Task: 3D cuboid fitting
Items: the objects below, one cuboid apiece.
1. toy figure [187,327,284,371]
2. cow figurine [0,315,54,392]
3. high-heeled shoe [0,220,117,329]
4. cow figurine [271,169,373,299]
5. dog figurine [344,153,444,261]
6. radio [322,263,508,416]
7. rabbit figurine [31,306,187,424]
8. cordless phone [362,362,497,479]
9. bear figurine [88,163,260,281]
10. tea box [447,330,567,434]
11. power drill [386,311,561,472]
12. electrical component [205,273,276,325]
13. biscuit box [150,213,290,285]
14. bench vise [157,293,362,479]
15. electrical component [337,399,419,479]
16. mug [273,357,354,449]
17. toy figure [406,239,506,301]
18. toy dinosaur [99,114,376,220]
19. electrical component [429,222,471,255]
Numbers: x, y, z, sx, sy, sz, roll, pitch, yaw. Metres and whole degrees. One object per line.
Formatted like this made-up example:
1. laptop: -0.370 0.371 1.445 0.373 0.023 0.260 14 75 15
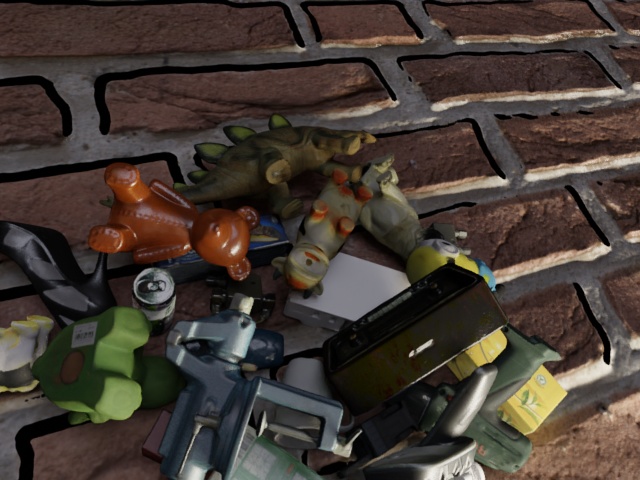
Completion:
1. toy figure: -0.127 0.149 0.739 0.154 0.057 0.064 4 20 -10
2. cow figurine: -0.425 0.132 0.654 0.167 0.068 0.098 9 89 -10
3. high-heeled shoe: -0.388 0.055 0.731 0.249 0.086 0.145 11 86 10
4. cow figurine: -0.002 -0.002 0.772 0.085 0.127 0.195 29 41 -1
5. dog figurine: 0.132 -0.039 0.930 0.190 0.121 0.172 45 28 -20
6. radio: 0.116 0.123 0.712 0.230 0.131 0.073 -31 100 1
7. rabbit figurine: -0.242 0.173 0.648 0.159 0.170 0.121 -22 57 18
8. cordless phone: 0.146 0.230 0.642 0.146 0.184 0.089 6 25 -49
9. bear figurine: -0.182 -0.015 0.712 0.196 0.132 0.120 14 81 -2
10. tea box: 0.275 0.202 0.823 0.098 0.068 0.170 -32 72 -31
11. power drill: 0.210 0.191 0.744 0.232 0.086 0.207 35 92 15
12. electrical component: -0.117 0.087 0.793 0.102 0.045 0.078 3 30 -18
13. biscuit box: -0.152 0.014 0.813 0.203 0.062 0.059 -12 62 -23
14. bench vise: -0.072 0.184 0.629 0.241 0.128 0.223 18 62 -2
15. electrical component: 0.066 0.267 0.718 0.119 0.074 0.048 -21 69 -24
16. mug: -0.009 0.215 0.723 0.110 0.080 0.107 2 52 -8
17. toy figure: 0.212 0.061 0.835 0.180 0.082 0.089 30 60 -32
18. toy dinosaur: -0.097 -0.115 0.856 0.471 0.104 0.199 -23 39 -33
19. electrical component: 0.221 0.001 0.958 0.094 0.021 0.063 5 59 -14
